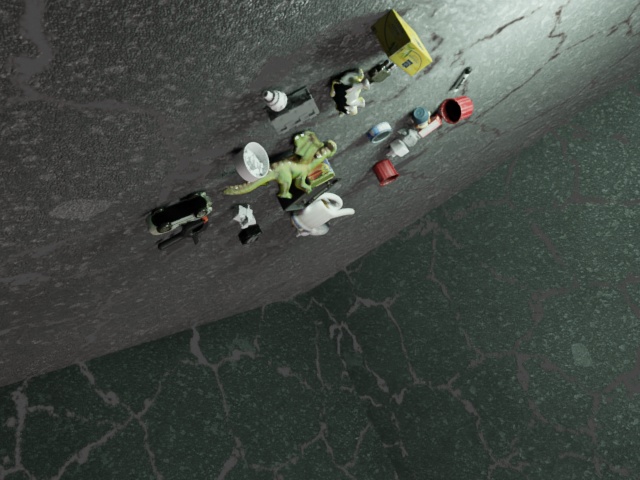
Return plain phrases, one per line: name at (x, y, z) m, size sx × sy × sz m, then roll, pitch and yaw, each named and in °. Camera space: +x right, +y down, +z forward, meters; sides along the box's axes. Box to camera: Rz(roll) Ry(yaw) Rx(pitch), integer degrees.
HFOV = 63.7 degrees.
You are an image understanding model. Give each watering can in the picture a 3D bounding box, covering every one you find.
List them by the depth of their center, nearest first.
watering can at (0.007, -0.111, 2.199) m, size 0.222 × 0.106 × 0.345 m, roll -32°, pitch 157°, yaw 17°

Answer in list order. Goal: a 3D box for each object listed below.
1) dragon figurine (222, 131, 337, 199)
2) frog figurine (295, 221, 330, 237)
dragon figurine at (-0.097, -0.245, 1.589) m, size 0.414 × 0.124 × 0.238 m, roll -17°, pitch 146°, yaw -46°
frog figurine at (-0.039, -0.054, 2.346) m, size 0.159 × 0.122 × 0.138 m, roll -41°, pitch -176°, yaw 7°
